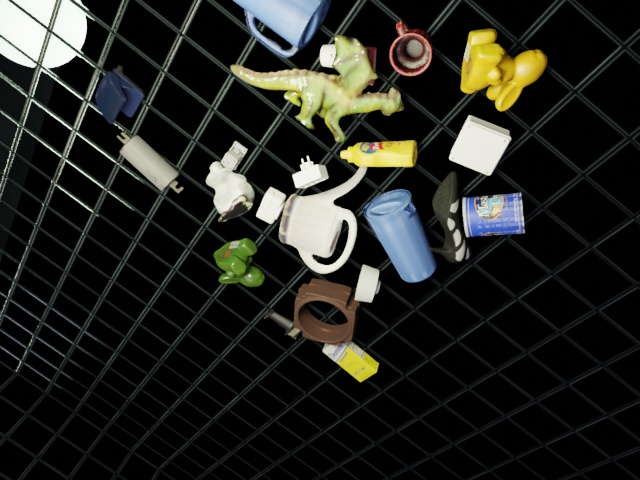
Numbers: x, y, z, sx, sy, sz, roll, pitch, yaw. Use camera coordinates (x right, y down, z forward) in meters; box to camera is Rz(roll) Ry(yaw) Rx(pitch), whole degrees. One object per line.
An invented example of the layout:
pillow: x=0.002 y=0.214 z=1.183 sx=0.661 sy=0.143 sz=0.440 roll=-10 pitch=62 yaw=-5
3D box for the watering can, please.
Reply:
watering can: x=0.004 y=-0.073 z=1.452 sx=0.225 sy=0.105 sz=0.342 roll=18 pitch=110 yaw=11

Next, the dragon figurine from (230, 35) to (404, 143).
dragon figurine: x=0.017 y=-0.379 z=1.208 sx=0.408 sy=0.125 sz=0.238 roll=24 pitch=132 yaw=-20

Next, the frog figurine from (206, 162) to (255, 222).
frog figurine: x=-0.269 y=-0.150 z=1.513 sx=0.162 sy=0.123 sz=0.134 roll=61 pitch=138 yaw=21
